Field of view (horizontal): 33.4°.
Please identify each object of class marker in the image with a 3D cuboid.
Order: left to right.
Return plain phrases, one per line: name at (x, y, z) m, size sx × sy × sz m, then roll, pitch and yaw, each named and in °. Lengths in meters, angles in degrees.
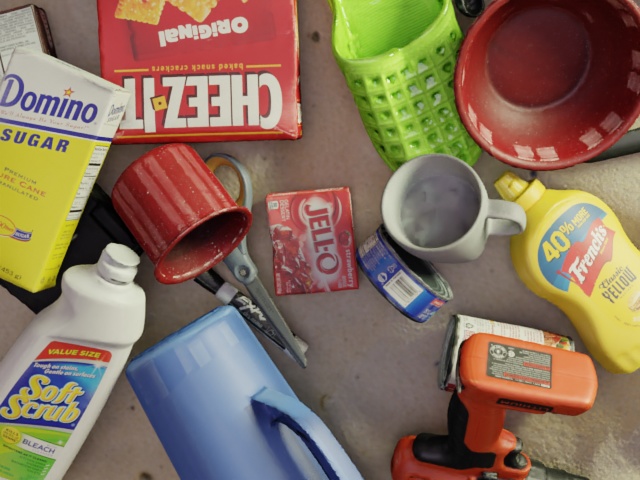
marker at (-0.062, 0.062, 0.935) m, size 0.121 × 0.020 × 0.020 m, roll 38°, pitch 95°, yaw -2°

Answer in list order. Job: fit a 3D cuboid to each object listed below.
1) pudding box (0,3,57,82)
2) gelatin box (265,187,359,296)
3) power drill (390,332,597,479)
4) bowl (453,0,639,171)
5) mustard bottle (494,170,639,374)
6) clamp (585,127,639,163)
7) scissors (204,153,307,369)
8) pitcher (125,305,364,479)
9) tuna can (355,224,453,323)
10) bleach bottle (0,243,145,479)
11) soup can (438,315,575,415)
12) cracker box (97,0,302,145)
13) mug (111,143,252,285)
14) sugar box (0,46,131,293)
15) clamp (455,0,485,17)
pudding box at (-0.270, -0.136, 0.914) m, size 0.090 × 0.039 × 0.113 m, roll -13°, pitch 93°, yaw 3°
gelatin box at (-0.006, 0.001, 0.921) m, size 0.073 × 0.030 × 0.089 m, roll -5°, pitch 96°, yaw 3°
power drill at (0.161, 0.163, 0.872) m, size 0.184 × 0.057 × 0.188 m, roll 11°, pitch 134°, yaw 0°
bowl at (0.183, -0.140, 0.863) m, size 0.162 × 0.055 × 0.162 m, roll -1°, pitch 115°, yaw -3°
mustard bottle at (0.218, 0.015, 0.900) m, size 0.096 × 0.058 × 0.191 m, roll -44°, pitch 92°, yaw -11°
clamp at (0.324, -0.105, 0.897) m, size 0.210 × 0.036 × 0.164 m, roll 28°, pitch 97°, yaw 3°
scissors at (-0.057, 0.008, 0.908) m, size 0.202 × 0.016 × 0.096 m, roll 42°, pitch 106°, yaw 10°
pitcher at (-0.052, 0.178, 0.888) m, size 0.149 × 0.145 × 0.243 m, roll -31°, pitch 91°, yaw 4°
tuna can at (0.069, 0.028, 0.893) m, size 0.086 × 0.086 × 0.034 m, roll 45°, pitch 104°, yaw -3°
bleach bottle at (-0.219, 0.105, 0.880) m, size 0.102 × 0.068 × 0.251 m, roll 25°, pitch 115°, yaw -12°
soup can at (0.157, 0.105, 0.907) m, size 0.102 × 0.068 × 0.068 m, roll 11°, pitch 96°, yaw 1°
cracker box at (-0.100, -0.187, 0.886) m, size 0.164 × 0.072 × 0.214 m, roll -1°, pitch 96°, yaw 3°
mug at (-0.118, -0.018, 0.875) m, size 0.093 × 0.117 × 0.081 m, roll -28°, pitch 68°, yaw -27°
sugar box at (-0.229, -0.057, 0.854) m, size 0.093 × 0.048 × 0.176 m, roll 23°, pitch 99°, yaw 6°
clamp at (0.116, -0.268, 0.862) m, size 0.120 × 0.039 × 0.171 m, roll -55°, pitch 49°, yaw 35°
